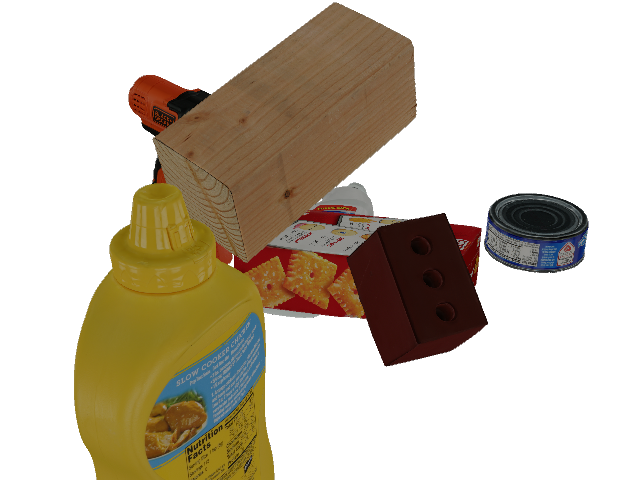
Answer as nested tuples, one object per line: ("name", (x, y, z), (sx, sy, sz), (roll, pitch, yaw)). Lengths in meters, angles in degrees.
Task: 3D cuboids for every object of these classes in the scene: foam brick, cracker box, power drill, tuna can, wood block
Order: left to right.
("power drill", (-0.125, -0.061, 1.094), (0.185, 0.188, 0.057), (30, 38, 34))
("wood block", (-0.022, -0.092, 0.868), (0.090, 0.091, 0.205), (34, 61, 30))
("cracker box", (0.041, 0.026, 1.067), (0.214, 0.072, 0.164), (7, 16, 17))
("foam brick", (0.059, 0.032, 0.667), (0.052, 0.078, 0.051), (-12, -17, -28))
("tuna can", (0.184, -0.008, 0.911), (0.086, 0.034, 0.086), (1, 29, -1))

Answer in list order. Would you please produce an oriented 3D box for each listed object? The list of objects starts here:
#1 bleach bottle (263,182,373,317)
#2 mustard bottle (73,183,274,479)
("bleach bottle", (-0.002, -0.002, 1.325), (0.103, 0.068, 0.250), (7, 33, 19))
("mustard bottle", (-0.060, 0.065, 0.448), (0.058, 0.192, 0.096), (18, 35, 29))
